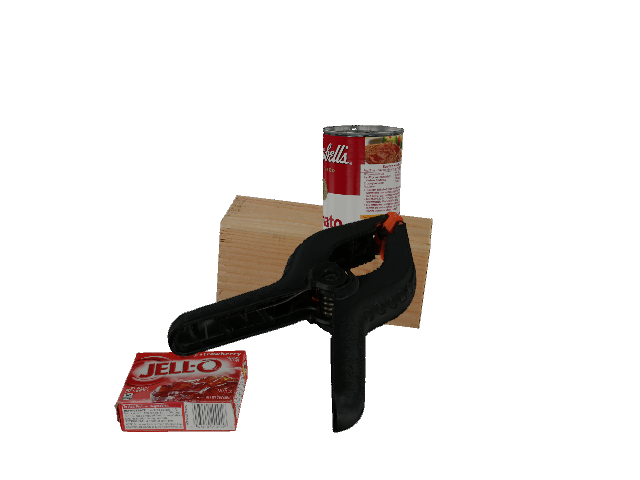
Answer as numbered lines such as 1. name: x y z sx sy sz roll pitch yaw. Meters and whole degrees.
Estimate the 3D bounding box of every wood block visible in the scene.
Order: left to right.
1. wood block: 0.005 0.021 1.088 0.206 0.091 0.090 7 22 5

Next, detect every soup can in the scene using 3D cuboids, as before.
1. soup can: 0.036 -0.044 0.898 0.068 0.102 0.068 0 11 0

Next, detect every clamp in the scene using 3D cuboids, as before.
1. clamp: 0.011 0.041 0.616 0.120 0.039 0.171 34 49 26

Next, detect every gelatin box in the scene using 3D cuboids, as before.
1. gelatin box: -0.104 0.113 0.810 0.089 0.030 0.073 -1 24 5
